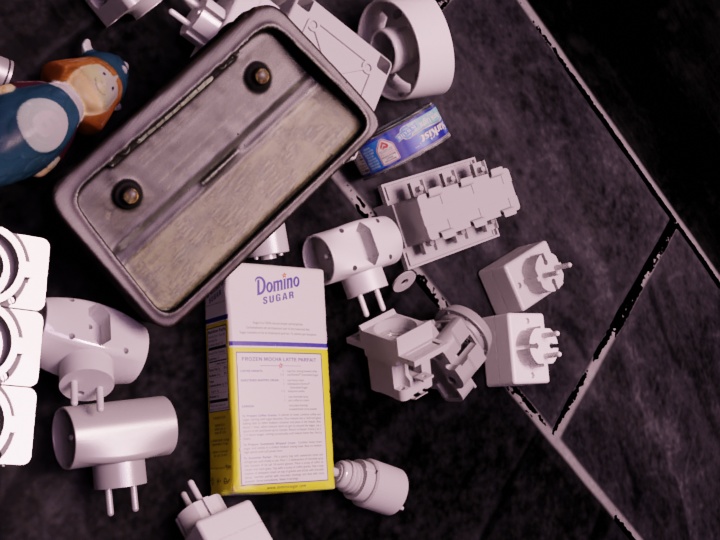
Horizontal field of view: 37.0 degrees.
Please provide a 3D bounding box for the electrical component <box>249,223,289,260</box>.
[{"bbox_3d":[-0.079,-0.041,0.865,0.044,0.044,0.065,-11,92,-38],"label":"electrical component"}]

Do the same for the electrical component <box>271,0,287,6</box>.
[{"bbox_3d":[-0.074,-0.267,0.904,0.078,0.057,0.058,50,56,-18],"label":"electrical component"}]

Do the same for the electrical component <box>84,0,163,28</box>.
[{"bbox_3d":[-0.169,-0.232,0.828,0.055,0.050,0.089,52,55,-17],"label":"electrical component"}]

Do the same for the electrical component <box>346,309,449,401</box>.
[{"bbox_3d":[0.032,0.073,0.908,0.042,0.081,0.063,-23,117,-38],"label":"electrical component"}]

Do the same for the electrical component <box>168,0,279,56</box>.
[{"bbox_3d":[-0.118,-0.192,0.861,0.076,0.047,0.083,33,63,-27],"label":"electrical component"}]

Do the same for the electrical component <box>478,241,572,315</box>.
[{"bbox_3d":[0.166,0.005,1.016,0.066,0.077,0.047,-29,98,-37],"label":"electrical component"}]

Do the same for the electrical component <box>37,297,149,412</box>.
[{"bbox_3d":[-0.190,0.064,0.746,0.077,0.043,0.079,20,39,-33],"label":"electrical component"}]

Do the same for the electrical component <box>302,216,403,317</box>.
[{"bbox_3d":[0.000,0.000,0.912,0.077,0.043,0.079,-17,87,-38],"label":"electrical component"}]

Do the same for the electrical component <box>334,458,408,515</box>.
[{"bbox_3d":[0.004,0.174,0.883,0.078,0.040,0.040,25,67,-31],"label":"electrical component"}]

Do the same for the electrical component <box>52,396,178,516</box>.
[{"bbox_3d":[-0.171,0.132,0.758,0.077,0.043,0.079,-2,82,-37],"label":"electrical component"}]

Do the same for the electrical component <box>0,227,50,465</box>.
[{"bbox_3d":[-0.259,0.049,0.697,0.089,0.062,0.150,10,75,-35],"label":"electrical component"}]

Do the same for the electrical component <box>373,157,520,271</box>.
[{"bbox_3d":[0.082,-0.055,0.974,0.121,0.063,0.078,-20,93,-38],"label":"electrical component"}]

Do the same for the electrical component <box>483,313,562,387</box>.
[{"bbox_3d":[0.157,0.072,0.996,0.047,0.077,0.065,3,79,-37],"label":"electrical component"}]

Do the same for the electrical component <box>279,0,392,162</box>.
[{"bbox_3d":[-0.042,-0.156,0.906,0.109,0.056,0.108,34,62,-27],"label":"electrical component"}]

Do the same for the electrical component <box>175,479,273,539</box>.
[{"bbox_3d":[-0.109,0.190,0.784,0.047,0.065,0.076,-16,61,-38],"label":"electrical component"}]

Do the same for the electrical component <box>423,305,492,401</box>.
[{"bbox_3d":[0.080,0.068,0.952,0.057,0.058,0.078,-46,111,-32],"label":"electrical component"}]

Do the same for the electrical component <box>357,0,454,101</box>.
[{"bbox_3d":[0.044,-0.200,0.957,0.064,0.099,0.099,-21,94,-32],"label":"electrical component"}]
